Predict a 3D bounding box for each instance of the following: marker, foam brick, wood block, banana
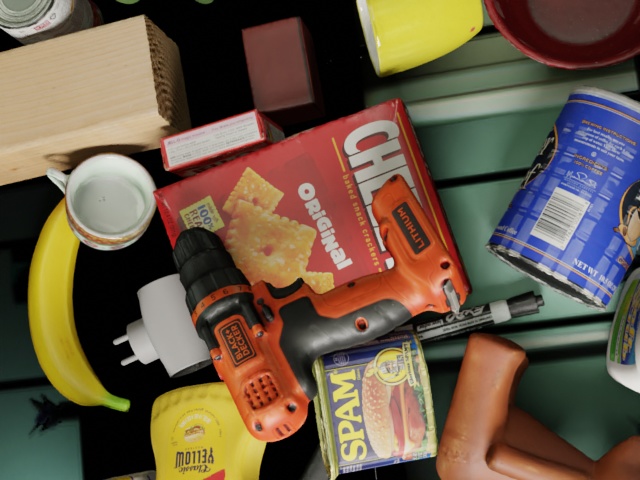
[{"bbox_3d":[0.120,0.064,0.855,0.121,0.020,0.020,-17,79,9],"label":"marker"},{"bbox_3d":[-0.030,-0.140,0.899,0.051,0.053,0.078,-12,79,10],"label":"foam brick"},{"bbox_3d":[-0.225,-0.114,0.916,0.206,0.090,0.091,-13,79,10],"label":"wood block"},{"bbox_3d":[-0.217,0.060,0.919,0.069,0.037,0.198,-14,80,-10],"label":"banana"}]

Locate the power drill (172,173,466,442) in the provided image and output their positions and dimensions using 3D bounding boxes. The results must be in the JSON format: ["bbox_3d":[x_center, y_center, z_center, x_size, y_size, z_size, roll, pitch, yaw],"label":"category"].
[{"bbox_3d":[-0.004,0.030,0.774,0.187,0.057,0.184,-30,60,2],"label":"power drill"}]

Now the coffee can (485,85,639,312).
[{"bbox_3d":[0.204,-0.031,0.808,0.103,0.102,0.140,29,89,14],"label":"coffee can"}]

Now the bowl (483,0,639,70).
[{"bbox_3d":[0.211,-0.207,0.856,0.162,0.055,0.162,-2,82,11],"label":"bowl"}]

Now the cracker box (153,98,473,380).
[{"bbox_3d":[-0.006,0.001,0.857,0.214,0.072,0.164,-20,85,9],"label":"cracker box"}]

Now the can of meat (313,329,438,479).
[{"bbox_3d":[0.039,0.122,0.808,0.084,0.057,0.102,-9,97,-7],"label":"can of meat"}]

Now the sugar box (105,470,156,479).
[{"bbox_3d":[-0.162,0.229,0.809,0.048,0.176,0.093,-13,81,12],"label":"sugar box"}]

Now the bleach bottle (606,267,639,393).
[{"bbox_3d":[0.238,0.055,0.712,0.068,0.250,0.102,17,85,13],"label":"bleach bottle"}]

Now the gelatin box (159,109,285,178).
[{"bbox_3d":[-0.079,-0.075,0.886,0.089,0.073,0.030,-17,80,12],"label":"gelatin box"}]

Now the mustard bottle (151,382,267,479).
[{"bbox_3d":[-0.089,0.209,0.826,0.096,0.058,0.191,-10,59,17],"label":"mustard bottle"}]

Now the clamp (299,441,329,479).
[{"bbox_3d":[-0.002,0.237,0.846,0.210,0.036,0.164,-36,76,1],"label":"clamp"}]

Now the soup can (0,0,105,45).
[{"bbox_3d":[-0.238,-0.198,0.924,0.068,0.102,0.068,-2,81,12],"label":"soup can"}]
